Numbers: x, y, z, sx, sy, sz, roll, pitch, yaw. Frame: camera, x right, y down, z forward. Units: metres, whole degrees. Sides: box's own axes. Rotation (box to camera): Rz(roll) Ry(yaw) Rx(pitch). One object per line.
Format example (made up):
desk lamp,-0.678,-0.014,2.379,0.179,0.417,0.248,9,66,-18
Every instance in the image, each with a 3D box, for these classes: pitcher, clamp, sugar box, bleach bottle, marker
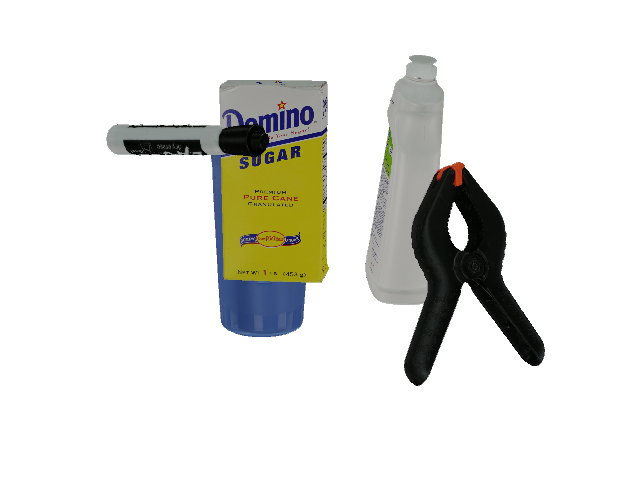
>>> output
pitcher,-0.073,-0.003,1.357,0.145,0.243,0.148,10,15,36
clamp,0.103,0.029,0.822,0.120,0.171,0.039,-15,-3,-29
sugar box,-0.041,-0.053,0.948,0.093,0.176,0.048,1,16,7
bleach bottle,0.093,-0.065,1.111,0.068,0.251,0.102,1,26,-8
marker,-0.080,-0.060,0.634,0.121,0.020,0.020,5,3,37
